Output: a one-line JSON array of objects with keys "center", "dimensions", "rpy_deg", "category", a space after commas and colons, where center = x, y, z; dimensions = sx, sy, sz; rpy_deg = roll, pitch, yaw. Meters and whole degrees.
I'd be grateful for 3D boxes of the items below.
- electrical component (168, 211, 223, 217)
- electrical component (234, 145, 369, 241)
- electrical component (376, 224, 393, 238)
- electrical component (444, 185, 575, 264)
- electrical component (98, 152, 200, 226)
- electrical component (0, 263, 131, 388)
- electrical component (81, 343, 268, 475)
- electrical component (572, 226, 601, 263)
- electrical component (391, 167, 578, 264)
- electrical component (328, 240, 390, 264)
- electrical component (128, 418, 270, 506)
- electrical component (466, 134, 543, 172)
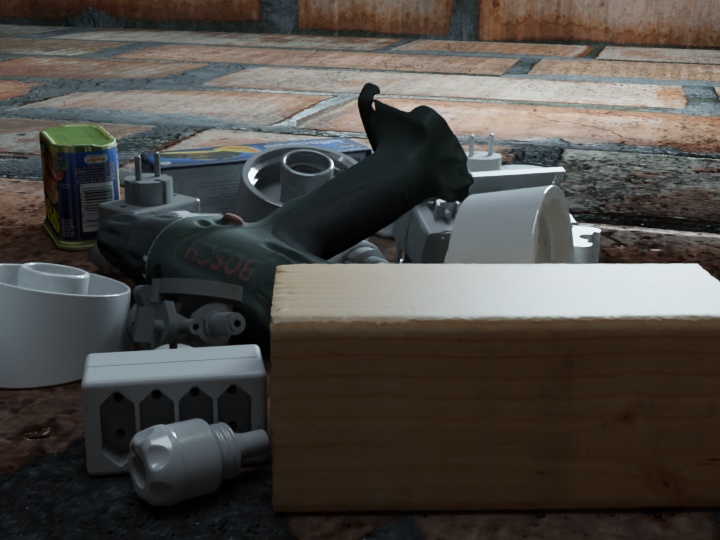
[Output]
[{"center": [-0.122, -0.025, 0.817], "dimensions": [0.046, 0.040, 0.040], "rpy_deg": [-6, 17, -39], "category": "electrical component"}, {"center": [-0.043, -0.057, 0.831], "dimensions": [0.108, 0.060, 0.108], "rpy_deg": [5, 36, -4], "category": "electrical component"}, {"center": [0.033, -0.057, 0.898], "dimensions": [0.055, 0.055, 0.047], "rpy_deg": [15, 26, 39], "category": "electrical component"}, {"center": [0.082, 0.006, 0.615], "dimensions": [0.060, 0.108, 0.108], "rpy_deg": [1, 16, 23], "category": "electrical component"}, {"center": [-0.164, -0.053, 0.839], "dimensions": [0.047, 0.076, 0.066], "rpy_deg": [14, 22, 38], "category": "electrical component"}, {"center": [-0.185, 0.031, 0.632], "dimensions": [0.099, 0.064, 0.099], "rpy_deg": [10, 7, -1], "category": "electrical component"}, {"center": [-0.090, 0.060, 0.527], "dimensions": [0.083, 0.047, 0.075], "rpy_deg": [-3, 18, -10], "category": "electrical component"}, {"center": [0.109, 0.001, 0.709], "dimensions": [0.089, 0.055, 0.050], "rpy_deg": [7, 18, 20], "category": "electrical component"}, {"center": [0.093, -0.031, 0.796], "dimensions": [0.121, 0.078, 0.063], "rpy_deg": [-5, 40, -17], "category": "electrical component"}, {"center": [0.000, 0.000, 0.735], "dimensions": [0.040, 0.040, 0.078], "rpy_deg": [-11, 21, -33], "category": "electrical component"}, {"center": [-0.069, 0.082, 0.477], "dimensions": [0.061, 0.035, 0.035], "rpy_deg": [-8, 19, -33], "category": "electrical component"}, {"center": [0.106, -0.084, 0.952], "dimensions": [0.138, 0.073, 0.052], "rpy_deg": [-5, 18, -19], "category": "electrical component"}]
